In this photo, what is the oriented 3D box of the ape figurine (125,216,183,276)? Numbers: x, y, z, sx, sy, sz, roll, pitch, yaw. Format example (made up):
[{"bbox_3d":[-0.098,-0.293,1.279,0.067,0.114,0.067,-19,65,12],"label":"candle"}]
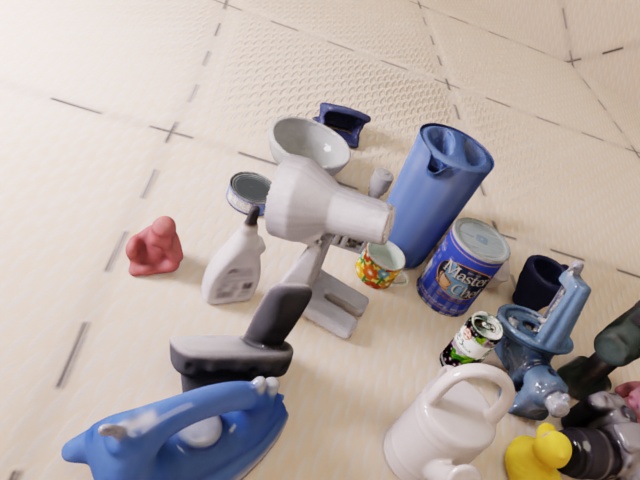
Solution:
[{"bbox_3d":[-0.225,0.004,0.800,0.078,0.092,0.076,27,38,2],"label":"ape figurine"}]

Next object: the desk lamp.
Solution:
[{"bbox_3d":[0.008,0.003,0.832,0.203,0.213,0.118,29,38,5],"label":"desk lamp"}]

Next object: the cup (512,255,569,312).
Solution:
[{"bbox_3d":[0.405,0.086,1.052,0.118,0.095,0.091,-13,52,-39],"label":"cup"}]

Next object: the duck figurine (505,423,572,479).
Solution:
[{"bbox_3d":[0.300,0.295,0.763,0.077,0.086,0.104,22,38,-5],"label":"duck figurine"}]

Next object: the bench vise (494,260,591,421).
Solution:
[{"bbox_3d":[0.346,0.150,0.846,0.122,0.219,0.207,3,44,-26],"label":"bench vise"}]

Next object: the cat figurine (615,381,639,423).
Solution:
[{"bbox_3d":[0.525,0.253,0.910,0.067,0.117,0.128,38,40,15],"label":"cat figurine"}]

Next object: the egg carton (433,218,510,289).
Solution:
[{"bbox_3d":[0.285,0.024,1.076,0.150,0.069,0.107,24,38,-2],"label":"egg carton"}]

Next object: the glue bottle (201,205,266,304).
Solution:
[{"bbox_3d":[-0.108,0.019,0.782,0.078,0.173,0.037,-2,46,-30],"label":"glue bottle"}]

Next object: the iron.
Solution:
[{"bbox_3d":[-0.122,0.193,0.601,0.259,0.141,0.118,-12,51,-38],"label":"iron"}]

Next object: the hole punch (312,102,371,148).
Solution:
[{"bbox_3d":[0.048,-0.271,1.265,0.109,0.091,0.101,12,40,-17],"label":"hole punch"}]

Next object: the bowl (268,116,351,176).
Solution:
[{"bbox_3d":[-0.028,-0.165,1.115,0.168,0.074,0.167,15,39,-13],"label":"bowl"}]

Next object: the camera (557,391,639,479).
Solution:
[{"bbox_3d":[0.399,0.285,0.817,0.137,0.100,0.143,10,41,-19],"label":"camera"}]

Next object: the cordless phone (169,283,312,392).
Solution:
[{"bbox_3d":[-0.094,0.106,0.681,0.148,0.185,0.094,2,44,-26],"label":"cordless phone"}]

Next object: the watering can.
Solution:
[{"bbox_3d":[0.162,0.220,0.684,0.101,0.194,0.172,5,43,-23],"label":"watering can"}]

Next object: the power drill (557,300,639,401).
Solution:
[{"bbox_3d":[0.485,0.166,0.913,0.230,0.208,0.075,-15,53,-39],"label":"power drill"}]
